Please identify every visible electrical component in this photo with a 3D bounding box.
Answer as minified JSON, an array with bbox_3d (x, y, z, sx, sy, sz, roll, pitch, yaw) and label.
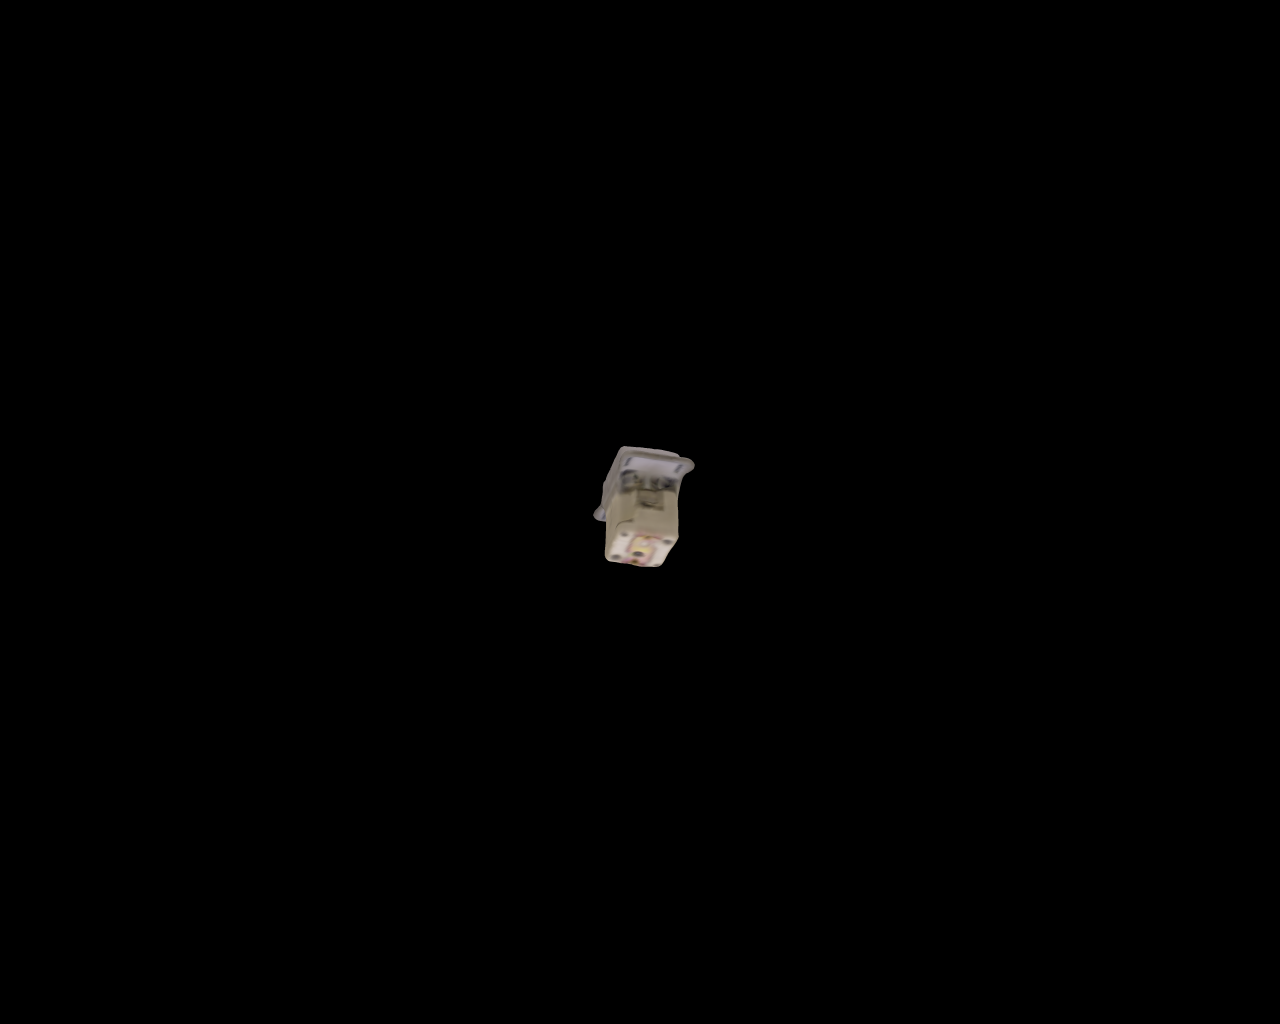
[{"bbox_3d":[0.001,-0.003,0.650,0.042,0.064,0.081,8,-31,-13],"label":"electrical component"}]
